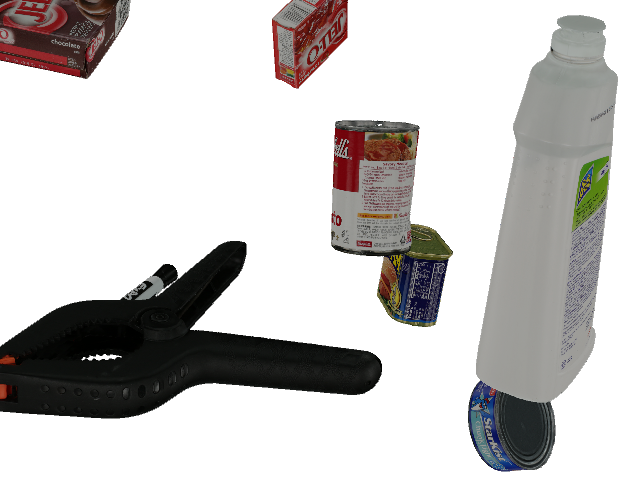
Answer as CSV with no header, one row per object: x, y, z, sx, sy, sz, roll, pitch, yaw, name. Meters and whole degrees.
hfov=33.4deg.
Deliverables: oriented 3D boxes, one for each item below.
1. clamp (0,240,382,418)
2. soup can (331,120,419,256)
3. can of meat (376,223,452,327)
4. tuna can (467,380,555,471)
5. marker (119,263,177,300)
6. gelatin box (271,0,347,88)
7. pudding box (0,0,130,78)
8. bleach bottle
-0.092,0.053,0.611,0.209,0.036,0.165,-8,29,-26,clamp
0.043,-0.044,0.862,0.068,0.102,0.068,2,11,-1,soup can
0.099,0.036,1.158,0.057,0.084,0.102,5,18,-11,can of meat
0.167,0.158,0.931,0.085,0.086,0.034,0,-13,-46,tuna can
-0.167,0.053,0.973,0.020,0.020,0.121,0,24,28,marker
-0.008,-0.198,0.996,0.030,0.089,0.073,28,-33,21,gelatin box
-0.204,-0.173,0.825,0.090,0.039,0.113,13,36,2,pudding box
0.152,-0.022,0.687,0.068,0.251,0.102,18,35,25,bleach bottle
